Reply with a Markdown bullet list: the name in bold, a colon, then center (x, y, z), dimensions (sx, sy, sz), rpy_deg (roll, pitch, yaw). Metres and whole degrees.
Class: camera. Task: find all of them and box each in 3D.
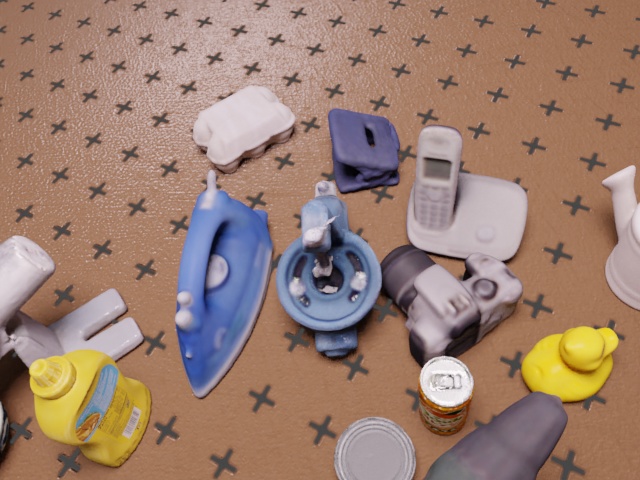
- **camera**: center (0.143, 0.056, 0.677), dimensions (0.143, 0.101, 0.136), rpy_deg (-32, 58, -12)

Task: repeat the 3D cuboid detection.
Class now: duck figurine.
- **duck figurine**: center (0.272, 0.126, 0.619), dimensions (0.104, 0.086, 0.077), rpy_deg (-20, 56, -4)

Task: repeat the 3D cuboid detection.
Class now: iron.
- **iron**: center (-0.137, 0.047, 0.703), dimensions (0.118, 0.142, 0.258), rpy_deg (1, 57, 10)

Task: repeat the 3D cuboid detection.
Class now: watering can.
- **watering can**: center (0.383, -0.010, 0.626), dimensions (0.172, 0.194, 0.101), rpy_deg (29, 66, 25)

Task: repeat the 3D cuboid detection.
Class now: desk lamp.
- **desk lamp**: center (-0.348, 0.096, 0.660), dimensions (0.203, 0.214, 0.117), rpy_deg (-35, 58, -14)

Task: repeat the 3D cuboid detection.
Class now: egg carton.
- **egg carton**: center (-0.119, -0.175, 0.890), dimensions (0.150, 0.069, 0.107), rpy_deg (-34, 58, -13)

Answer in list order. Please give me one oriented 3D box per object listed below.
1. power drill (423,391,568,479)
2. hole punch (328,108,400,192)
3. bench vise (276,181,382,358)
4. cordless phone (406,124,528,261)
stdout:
- **power drill**: center (0.113, 0.240, 0.494), dimensions (0.230, 0.209, 0.075), rpy_deg (-39, 59, -16)
- **hole punch**: center (0.064, -0.137, 0.823), dimensions (0.101, 0.091, 0.108), rpy_deg (-10, 56, 3)
- **bench vise**: center (-0.005, 0.006, 0.661), dimensions (0.121, 0.220, 0.207), rpy_deg (-20, 56, -5)
- **cordless phone**: center (0.180, -0.059, 0.696), dimensions (0.147, 0.185, 0.094), rpy_deg (7, 58, 14)
